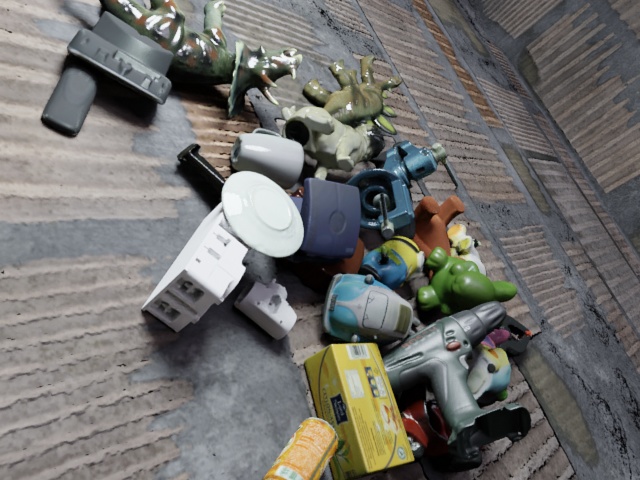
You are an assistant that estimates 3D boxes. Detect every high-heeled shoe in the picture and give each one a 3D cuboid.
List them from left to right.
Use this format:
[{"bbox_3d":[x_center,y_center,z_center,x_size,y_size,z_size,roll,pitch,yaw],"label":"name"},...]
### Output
[{"bbox_3d":[0.170,-0.093,1.124,0.145,0.086,0.249,10,49,-43],"label":"high-heeled shoe"}]

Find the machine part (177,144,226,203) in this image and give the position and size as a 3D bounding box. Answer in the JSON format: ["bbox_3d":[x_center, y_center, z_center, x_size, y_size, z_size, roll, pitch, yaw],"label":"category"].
[{"bbox_3d":[-0.152,-0.086,0.796,0.139,0.039,0.084,46,7,3],"label":"machine part"}]

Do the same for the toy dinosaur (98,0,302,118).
[{"bbox_3d":[-0.231,-0.317,0.867,0.404,0.131,0.192,9,53,-35],"label":"toy dinosaur"}]

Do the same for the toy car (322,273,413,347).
[{"bbox_3d":[0.087,0.117,0.822,0.161,0.103,0.109,25,76,-37],"label":"toy car"}]

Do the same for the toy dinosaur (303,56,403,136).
[{"bbox_3d":[0.064,-0.279,1.154,0.471,0.105,0.198,-35,91,-43],"label":"toy dinosaur"}]

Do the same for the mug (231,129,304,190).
[{"bbox_3d":[-0.092,-0.145,0.893,0.107,0.081,0.109,10,56,-32],"label":"mug"}]

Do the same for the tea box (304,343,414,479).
[{"bbox_3d":[0.051,0.232,0.737,0.098,0.068,0.170,10,55,-40],"label":"tea box"}]

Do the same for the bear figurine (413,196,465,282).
[{"bbox_3d":[0.251,0.023,1.081,0.120,0.132,0.196,-2,55,-35],"label":"bear figurine"}]

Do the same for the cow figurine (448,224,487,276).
[{"bbox_3d":[0.330,0.044,1.193,0.098,0.068,0.167,34,43,-31],"label":"cow figurine"}]

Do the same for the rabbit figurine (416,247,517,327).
[{"bbox_3d":[0.260,0.097,0.953,0.159,0.121,0.170,25,0,-1],"label":"rabbit figurine"}]

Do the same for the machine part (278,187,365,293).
[{"bbox_3d":[-0.002,-0.003,0.889,0.179,0.056,0.179,27,45,-30],"label":"machine part"}]

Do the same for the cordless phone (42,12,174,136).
[{"bbox_3d":[-0.291,-0.206,0.749,0.146,0.089,0.184,28,54,-30],"label":"cordless phone"}]

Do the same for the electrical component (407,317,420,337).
[{"bbox_3d":[0.140,0.137,0.951,0.094,0.021,0.063,39,38,-15],"label":"electrical component"}]

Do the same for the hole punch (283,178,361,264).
[{"bbox_3d":[0.005,-0.027,0.803,0.142,0.092,0.116,6,62,-45],"label":"hole punch"}]

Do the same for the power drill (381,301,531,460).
[{"bbox_3d":[0.209,0.189,0.765,0.207,0.232,0.085,-117,-172,-49],"label":"power drill"}]

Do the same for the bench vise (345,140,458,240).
[{"bbox_3d":[0.132,-0.080,0.942,0.241,0.224,0.128,-86,156,-59],"label":"bench vise"}]

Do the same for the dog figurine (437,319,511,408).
[{"bbox_3d":[0.283,0.207,0.947,0.219,0.108,0.192,10,18,-44],"label":"dog figurine"}]

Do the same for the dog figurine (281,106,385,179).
[{"bbox_3d":[0.027,-0.197,0.995,0.172,0.121,0.190,59,39,-14],"label":"dog figurine"}]

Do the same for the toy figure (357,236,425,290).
[{"bbox_3d":[0.125,0.043,0.966,0.180,0.082,0.089,-18,76,-49],"label":"toy figure"}]

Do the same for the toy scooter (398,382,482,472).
[{"bbox_3d":[0.171,0.277,0.827,0.184,0.075,0.135,21,44,-29],"label":"toy scooter"}]
